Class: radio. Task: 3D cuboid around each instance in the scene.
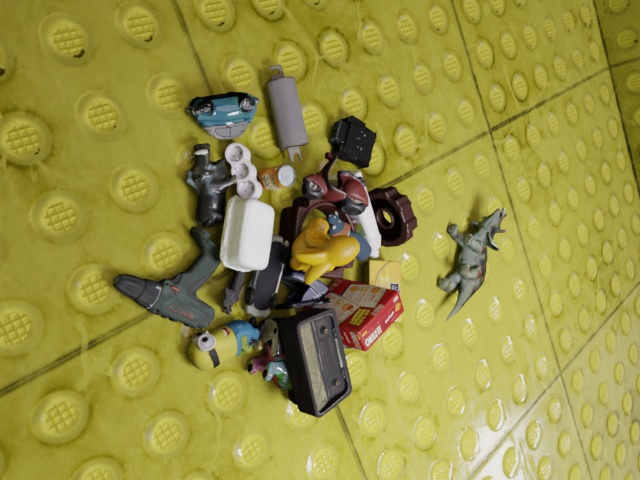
[{"bbox_3d":[-0.007,0.277,1.249,0.131,0.073,0.229,-20,103,-42],"label":"radio"}]

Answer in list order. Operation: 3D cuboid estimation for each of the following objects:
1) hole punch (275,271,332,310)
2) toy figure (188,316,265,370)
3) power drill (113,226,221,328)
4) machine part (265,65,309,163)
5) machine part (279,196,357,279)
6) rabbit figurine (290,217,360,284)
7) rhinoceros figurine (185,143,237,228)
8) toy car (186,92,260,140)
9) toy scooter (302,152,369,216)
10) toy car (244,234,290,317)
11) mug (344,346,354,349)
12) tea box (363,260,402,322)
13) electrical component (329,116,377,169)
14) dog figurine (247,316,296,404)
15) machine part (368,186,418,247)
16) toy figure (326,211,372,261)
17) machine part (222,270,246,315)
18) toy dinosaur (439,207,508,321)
[{"bbox_3d":[-0.047,0.123,1.324,0.116,0.142,0.092,-1,79,-29],"label":"hole punch"},{"bbox_3d":[-0.212,0.234,1.223,0.180,0.082,0.089,-13,94,-39],"label":"toy figure"},{"bbox_3d":[-0.300,0.073,1.166,0.231,0.086,0.207,42,61,-29],"label":"power drill"},{"bbox_3d":[-0.082,-0.316,1.349,0.079,0.079,0.243,-16,96,-36],"label":"machine part"},{"bbox_3d":[-0.003,-0.004,1.387,0.201,0.087,0.201,11,82,-36],"label":"machine part"},{"bbox_3d":[0.009,0.022,1.236,0.162,0.173,0.121,-32,111,-37],"label":"rabbit figurine"},{"bbox_3d":[-0.252,-0.123,1.222,0.112,0.073,0.190,-4,92,-26],"label":"rhinoceros figurine"},{"bbox_3d":[-0.217,-0.281,1.234,0.162,0.109,0.102,-19,117,-27],"label":"toy car"},{"bbox_3d":[0.047,-0.146,1.348,0.184,0.075,0.135,19,67,-19],"label":"toy scooter"},{"bbox_3d":[-0.128,0.085,1.291,0.073,0.056,0.201,15,88,-21],"label":"toy car"},{"bbox_3d":[0.086,0.233,1.445,0.109,0.081,0.107,47,53,-20],"label":"mug"},{"bbox_3d":[0.172,0.144,1.493,0.098,0.068,0.169,2,79,-13],"label":"tea box"},{"bbox_3d":[0.088,-0.273,1.486,0.134,0.058,0.115,22,73,-34],"label":"electrical component"},{"bbox_3d":[-0.061,0.301,1.320,0.219,0.109,0.191,28,69,-37],"label":"dog figurine"},{"bbox_3d":[0.187,-0.064,1.481,0.056,0.179,0.179,-30,105,-35],"label":"machine part"},{"bbox_3d":[0.066,-0.007,1.349,0.058,0.064,0.154,-44,113,12],"label":"toy figure"},{"bbox_3d":[-0.196,0.100,1.252,0.039,0.084,0.139,12,64,8],"label":"machine part"},{"bbox_3d":[0.491,0.081,1.737,0.192,0.131,0.404,22,81,-33],"label":"toy dinosaur"}]
